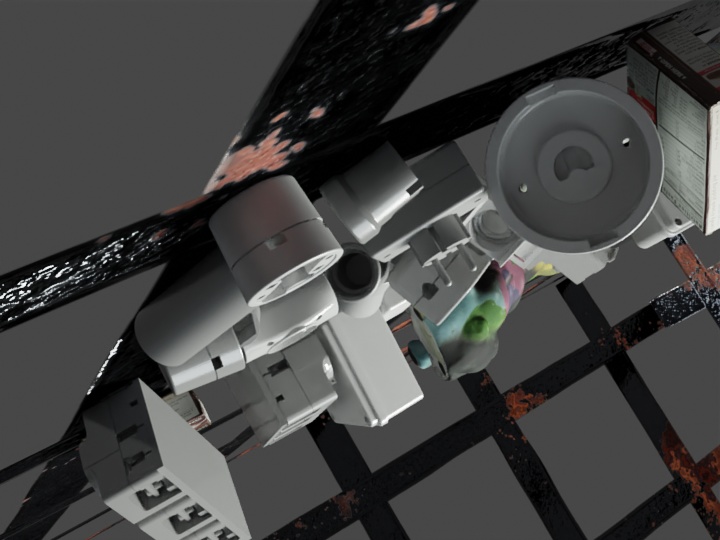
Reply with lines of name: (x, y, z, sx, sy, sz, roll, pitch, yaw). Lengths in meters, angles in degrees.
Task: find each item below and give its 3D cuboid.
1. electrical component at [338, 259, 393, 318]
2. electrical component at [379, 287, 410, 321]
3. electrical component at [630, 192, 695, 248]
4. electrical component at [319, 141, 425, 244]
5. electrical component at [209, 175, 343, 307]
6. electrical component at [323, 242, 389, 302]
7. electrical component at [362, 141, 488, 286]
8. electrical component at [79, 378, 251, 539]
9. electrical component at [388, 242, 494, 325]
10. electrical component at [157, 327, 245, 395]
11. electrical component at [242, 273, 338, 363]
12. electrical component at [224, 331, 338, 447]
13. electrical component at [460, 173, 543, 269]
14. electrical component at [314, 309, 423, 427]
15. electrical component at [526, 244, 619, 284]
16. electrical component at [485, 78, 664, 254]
electrical component: (0.006, 0.007, 0.883, 0.044, 0.044, 0.065, -26, 166, -27)
electrical component: (0.036, 0.008, 0.964, 0.077, 0.047, 0.065, -29, 171, -21)
electrical component: (0.285, -0.088, 1.035, 0.078, 0.113, 0.057, -26, 174, -27)
electrical component: (0.007, -0.043, 0.590, 0.046, 0.040, 0.040, -38, 171, 4)
electrical component: (-0.044, -0.015, 0.543, 0.055, 0.047, 0.055, -30, 172, -5)
electrical component: (0.000, 0.000, 0.815, 0.044, 0.044, 0.065, -32, 176, 12)
electrical component: (0.046, -0.027, 0.692, 0.083, 0.075, 0.047, -32, 172, 7)
electrical component: (-0.159, 0.170, 0.874, 0.062, 0.089, 0.150, -30, 139, 3)
electrical component: (0.064, -0.009, 0.833, 0.053, 0.059, 0.095, -52, 177, 34)
electrical component: (-0.105, 0.047, 0.679, 0.047, 0.055, 0.055, -25, 170, -15)
electrical component: (-0.063, 0.036, 0.794, 0.077, 0.044, 0.079, -28, 171, -18)
electrical component: (-0.072, 0.095, 0.953, 0.062, 0.089, 0.150, -27, 171, -17)
electrical component: (0.108, -0.044, 0.821, 0.042, 0.081, 0.063, -51, -174, 38)
electrical component: (-0.007, 0.080, 0.962, 0.056, 0.108, 0.109, -29, -175, -21)
electrical component: (0.198, -0.052, 0.947, 0.079, 0.063, 0.121, -41, -165, 52)
electrical component: (0.138, -0.067, 0.685, 0.108, 0.108, 0.060, -33, 177, 18)
